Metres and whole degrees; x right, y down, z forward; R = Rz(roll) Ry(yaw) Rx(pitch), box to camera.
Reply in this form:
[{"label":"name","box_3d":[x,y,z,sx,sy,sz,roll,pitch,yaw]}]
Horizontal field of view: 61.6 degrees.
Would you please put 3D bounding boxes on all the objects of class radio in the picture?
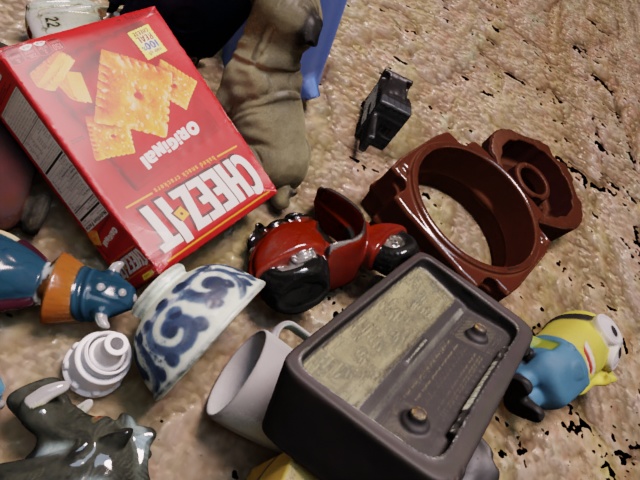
[{"label":"radio","box_3d":[0.075,0.103,0.426,0.131,0.073,0.229,35,35,20]}]

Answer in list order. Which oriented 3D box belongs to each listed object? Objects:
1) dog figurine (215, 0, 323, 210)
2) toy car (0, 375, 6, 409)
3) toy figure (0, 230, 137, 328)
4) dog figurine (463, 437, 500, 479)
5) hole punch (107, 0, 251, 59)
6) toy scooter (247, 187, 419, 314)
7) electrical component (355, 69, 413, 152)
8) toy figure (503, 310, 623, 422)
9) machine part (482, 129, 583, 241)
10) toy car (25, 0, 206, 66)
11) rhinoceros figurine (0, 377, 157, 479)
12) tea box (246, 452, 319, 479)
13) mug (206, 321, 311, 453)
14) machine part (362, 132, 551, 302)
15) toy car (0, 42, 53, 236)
[{"label":"dog figurine","box_3d":[-0.041,-0.145,0.553,0.121,0.190,0.172,-30,79,-39]},{"label":"toy car","box_3d":[-0.269,0.081,0.318,0.161,0.103,0.109,41,46,-22]},{"label":"toy figure","box_3d":[-0.224,0.031,0.421,0.154,0.058,0.064,18,84,-20]},{"label":"dog figurine","box_3d":[0.083,0.257,0.423,0.108,0.191,0.219,26,17,-8]},{"label":"hole punch","box_3d":[-0.137,-0.247,0.543,0.116,0.142,0.092,-28,92,-47]},{"label":"toy scooter","box_3d":[-0.001,-0.002,0.555,0.184,0.075,0.135,-15,48,-24]},{"label":"electrical component","box_3d":[0.083,-0.160,0.706,0.048,0.074,0.119,21,48,-15]},{"label":"toy figure","box_3d":[0.271,0.135,0.614,0.180,0.082,0.089,-22,31,-29]},{"label":"machine part","box_3d":[0.300,-0.077,0.786,0.179,0.056,0.179,14,55,-22]},{"label":"toy car","box_3d":[-0.215,-0.229,0.599,0.202,0.056,0.073,-16,69,-35]},{"label":"rhinoceros figurine","box_3d":[-0.147,0.169,0.343,0.190,0.073,0.112,38,67,23]},{"label":"tea box","box_3d":[-0.040,0.239,0.363,0.068,0.098,0.170,34,48,-6]},{"label":"mug","box_3d":[-0.026,0.131,0.460,0.107,0.081,0.109,41,43,-14]},{"label":"machine part","box_3d":[0.169,-0.023,0.658,0.201,0.087,0.201,49,49,8]},{"label":"toy car","box_3d":[-0.273,-0.092,0.479,0.089,0.053,0.202,23,49,-34]}]
